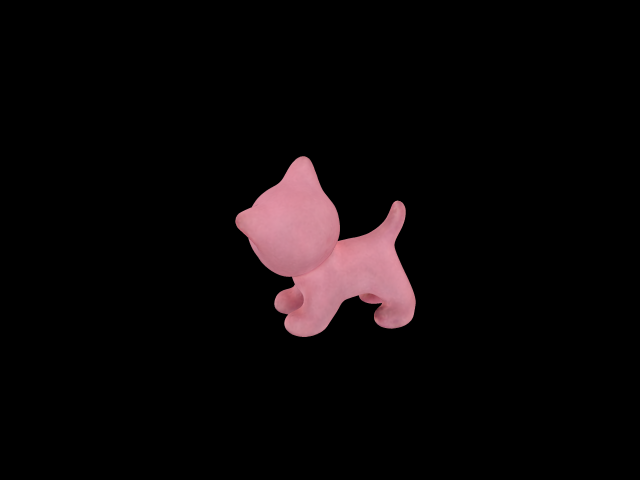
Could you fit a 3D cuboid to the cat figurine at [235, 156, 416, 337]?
[{"bbox_3d":[0.004,0.001,0.400,0.128,0.118,0.067,-5,19,-15],"label":"cat figurine"}]
